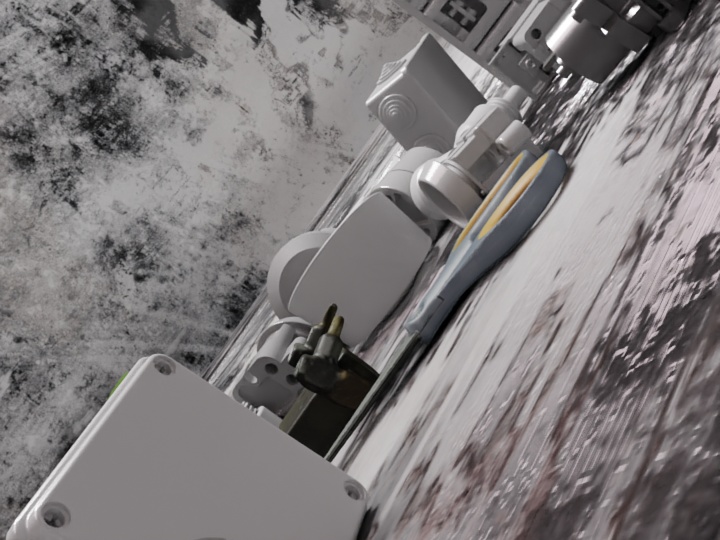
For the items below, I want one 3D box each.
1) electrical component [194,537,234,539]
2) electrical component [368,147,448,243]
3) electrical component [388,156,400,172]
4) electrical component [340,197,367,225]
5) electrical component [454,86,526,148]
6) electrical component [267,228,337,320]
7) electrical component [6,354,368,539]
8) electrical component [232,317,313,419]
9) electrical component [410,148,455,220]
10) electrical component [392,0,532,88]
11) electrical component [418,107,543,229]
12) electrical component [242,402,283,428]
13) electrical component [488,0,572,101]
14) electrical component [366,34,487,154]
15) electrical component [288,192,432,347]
[{"bbox_3d":[-0.037,0.111,0.266,0.051,0.080,0.080,-46,8,18],"label":"electrical component"},{"bbox_3d":[0.041,-0.052,0.747,0.047,0.055,0.055,-53,4,-29],"label":"electrical component"},{"bbox_3d":[0.032,-0.062,0.947,0.065,0.044,0.044,-58,5,8],"label":"electrical component"},{"bbox_3d":[-0.008,-0.007,0.902,0.083,0.047,0.075,-51,6,22],"label":"electrical component"},{"bbox_3d":[0.090,-0.097,0.712,0.061,0.035,0.035,-53,5,-21],"label":"electrical component"},{"bbox_3d":[-0.025,0.009,0.797,0.080,0.080,0.051,-52,1,13],"label":"electrical component"},{"bbox_3d":[-0.063,0.101,0.395,0.056,0.109,0.108,-53,5,30],"label":"electrical component"},{"bbox_3d":[-0.047,0.068,0.725,0.078,0.058,0.057,-51,9,32],"label":"electrical component"},{"bbox_3d":[0.060,-0.057,0.696,0.040,0.040,0.046,-56,11,-24],"label":"electrical component"},{"bbox_3d":[0.086,-0.212,0.846,0.061,0.150,0.089,-53,6,19],"label":"electrical component"},{"bbox_3d":[0.066,-0.056,0.609,0.055,0.048,0.066,-47,5,-7],"label":"electrical component"},{"bbox_3d":[-0.074,0.105,0.692,0.043,0.062,0.043,-53,6,8],"label":"electrical component"},{"bbox_3d":[0.129,-0.159,0.725,0.081,0.042,0.064,-54,7,3],"label":"electrical component"},{"bbox_3d":[0.057,-0.128,0.853,0.048,0.099,0.099,-35,14,30],"label":"electrical component"},{"bbox_3d":[0.000,0.000,0.709,0.099,0.064,0.099,-53,6,8],"label":"electrical component"}]
